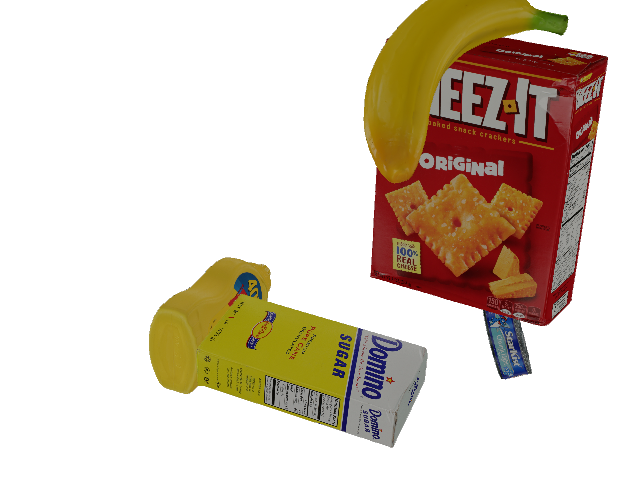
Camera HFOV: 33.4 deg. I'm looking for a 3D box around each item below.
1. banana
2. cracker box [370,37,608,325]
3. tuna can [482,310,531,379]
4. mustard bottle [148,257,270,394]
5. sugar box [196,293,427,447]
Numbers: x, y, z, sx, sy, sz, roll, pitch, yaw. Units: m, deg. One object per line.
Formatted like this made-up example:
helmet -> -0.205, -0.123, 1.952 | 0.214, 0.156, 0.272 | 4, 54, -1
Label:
banana -> 0.070, -0.103, 0.601 | 0.070, 0.037, 0.197 | 29, 50, 22
cracker box -> 0.129, -0.053, 0.865 | 0.164, 0.214, 0.072 | 17, 29, 28
tuna can -> 0.203, 0.107, 1.163 | 0.034, 0.086, 0.086 | -15, -3, 12
mustard bottle -> -0.103, 0.072, 1.104 | 0.058, 0.096, 0.191 | 12, 28, 22
sugar box -> -0.006, 0.105, 0.895 | 0.176, 0.048, 0.093 | 13, 34, 17
